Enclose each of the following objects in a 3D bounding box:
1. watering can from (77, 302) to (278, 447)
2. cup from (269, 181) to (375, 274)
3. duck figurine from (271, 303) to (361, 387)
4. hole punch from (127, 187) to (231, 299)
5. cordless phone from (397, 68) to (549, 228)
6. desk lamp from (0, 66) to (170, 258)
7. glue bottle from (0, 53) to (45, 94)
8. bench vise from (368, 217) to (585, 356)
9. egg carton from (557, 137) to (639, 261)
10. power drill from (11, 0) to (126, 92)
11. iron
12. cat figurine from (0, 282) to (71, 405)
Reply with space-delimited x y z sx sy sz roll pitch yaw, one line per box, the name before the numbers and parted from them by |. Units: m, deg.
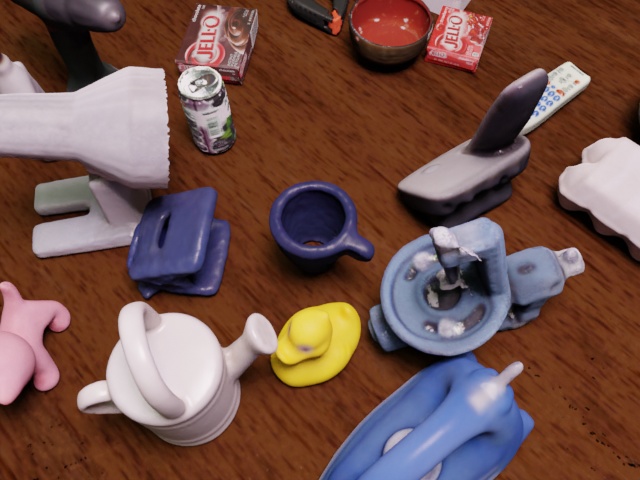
watering can | -0.127 0.112 0.508 0.173 0.194 0.100 -38 68 -17
cup | 0.006 0.002 0.619 0.117 0.095 0.092 29 66 15
duck figurine | -0.005 0.095 0.576 0.105 0.086 0.077 -35 67 -16
hole punch | -0.157 0.002 0.624 0.101 0.091 0.108 4 63 3
cordless phone | 0.166 -0.102 0.620 0.148 0.185 0.094 -34 67 -15
desk lamp | -0.237 -0.078 0.597 0.203 0.214 0.118 -10 63 -4
glue bottle | -0.348 -0.170 0.669 0.037 0.173 0.078 -19 64 -9
bench vise | 0.147 0.023 0.536 0.207 0.220 0.121 -30 66 -14
egg carton | 0.354 -0.048 0.655 0.150 0.069 0.107 40 70 19
power drill | -0.288 -0.244 0.687 0.229 0.208 0.076 34 68 17
iron | 0.074 0.194 0.492 0.259 0.141 0.118 -35 67 -16
cat figurine | -0.304 0.103 0.558 0.067 0.118 0.127 -5 62 -1
